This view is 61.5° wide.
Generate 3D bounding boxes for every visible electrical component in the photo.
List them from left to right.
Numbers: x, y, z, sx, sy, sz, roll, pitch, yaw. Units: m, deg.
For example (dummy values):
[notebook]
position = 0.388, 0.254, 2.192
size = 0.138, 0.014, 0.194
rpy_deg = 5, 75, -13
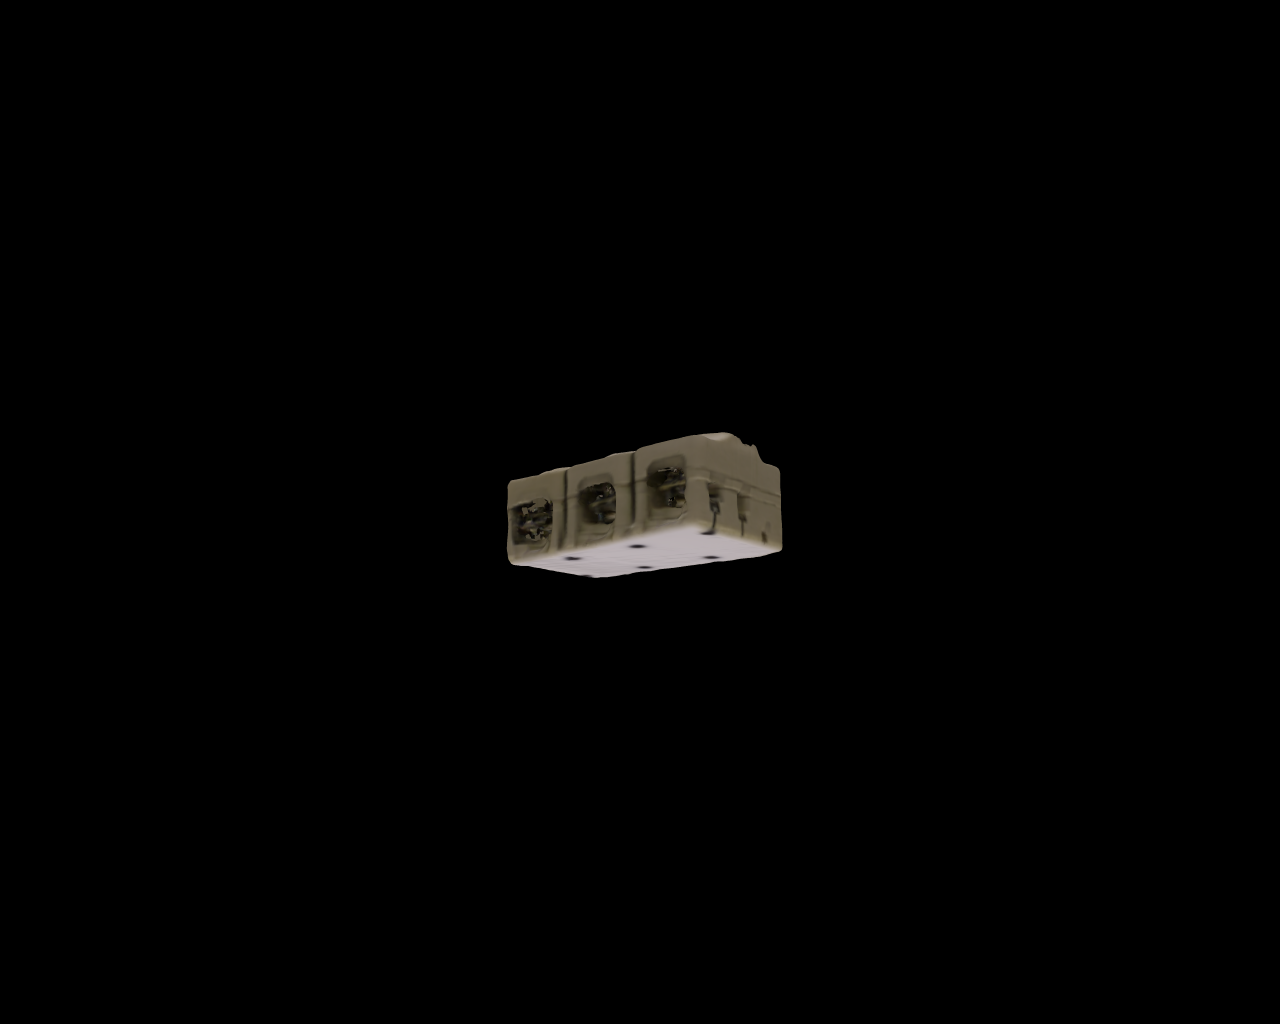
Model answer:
[electrical component]
position = 0.001, -0.003, 0.650
size = 0.150, 0.062, 0.089
rpy_deg = -11, -17, 37
